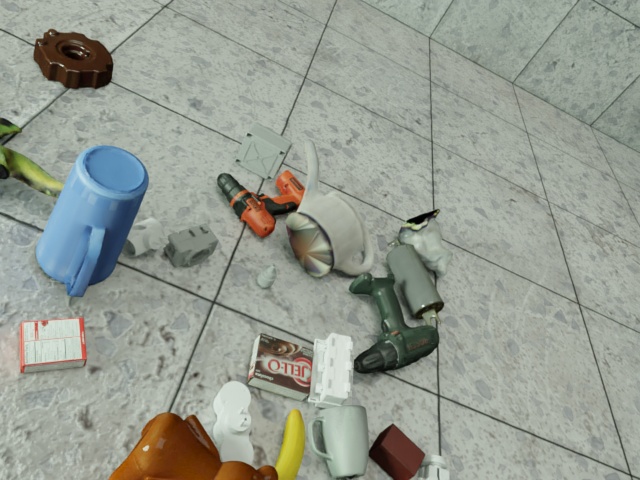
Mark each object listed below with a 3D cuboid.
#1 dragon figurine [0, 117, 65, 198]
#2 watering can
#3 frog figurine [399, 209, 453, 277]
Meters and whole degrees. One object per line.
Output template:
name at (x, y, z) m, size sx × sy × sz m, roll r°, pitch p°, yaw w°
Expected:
dragon figurine at (-0.613, -0.171, 0.939) m, size 0.409 × 0.120 × 0.248 m, roll 10°, pitch 37°, yaw -26°
watering can at (0.004, -0.060, 1.184) m, size 0.102 × 0.348 × 0.227 m, roll -31°, pitch -1°, yaw 41°
frog figurine at (0.278, 0.017, 1.334) m, size 0.122 × 0.158 × 0.139 m, roll -14°, pitch 15°, yaw 29°
